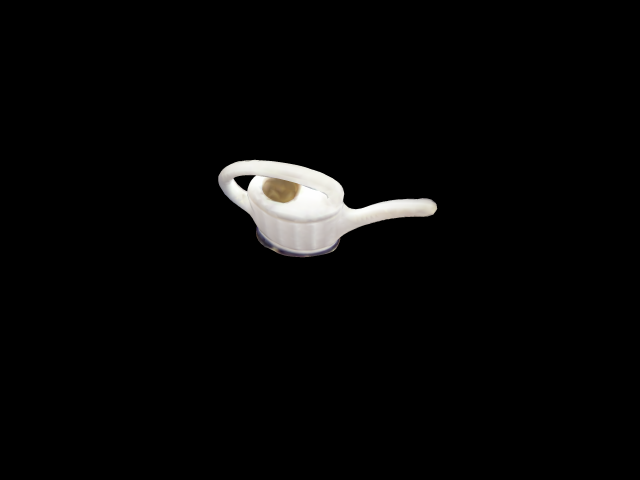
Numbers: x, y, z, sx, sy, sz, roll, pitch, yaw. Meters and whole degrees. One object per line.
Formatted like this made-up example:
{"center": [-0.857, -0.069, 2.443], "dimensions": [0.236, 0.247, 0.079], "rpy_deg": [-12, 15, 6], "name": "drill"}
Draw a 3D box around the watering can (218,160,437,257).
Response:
{"center": [0.003, -0.043, 0.850], "dimensions": [0.348, 0.106, 0.220], "rpy_deg": [13, -26, 7], "name": "watering can"}
